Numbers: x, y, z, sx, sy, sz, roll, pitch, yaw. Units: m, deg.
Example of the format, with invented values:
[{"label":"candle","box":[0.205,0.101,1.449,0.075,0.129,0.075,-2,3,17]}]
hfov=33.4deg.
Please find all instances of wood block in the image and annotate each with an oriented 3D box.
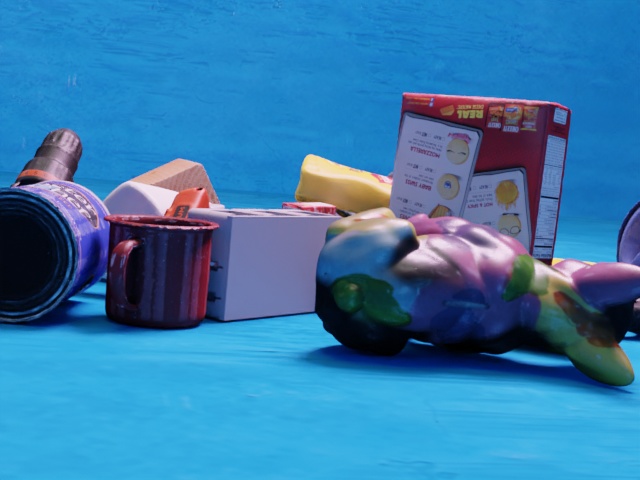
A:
[{"label":"wood block","box":[-0.201,-0.053,1.475,0.090,0.090,0.206,-25,12,-11]}]

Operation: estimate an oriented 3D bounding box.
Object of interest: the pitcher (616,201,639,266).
[{"label":"pitcher","box":[0.479,0.024,1.223,0.242,0.145,0.149,6,24,-21]}]

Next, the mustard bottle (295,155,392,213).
[{"label":"mustard bottle","box":[0.069,-0.052,1.278,0.191,0.058,0.096,14,8,1]}]

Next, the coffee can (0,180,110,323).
[{"label":"coffee can","box":[-0.229,0.005,0.863,0.103,0.103,0.140,5,5,0]}]

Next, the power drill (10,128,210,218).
[{"label":"power drill","box":[-0.202,-0.024,1.002,0.188,0.184,0.057,9,-36,8]}]

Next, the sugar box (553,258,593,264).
[{"label":"sugar box","box":[0.263,0.049,1.193,0.093,0.048,0.176,6,4,22]}]

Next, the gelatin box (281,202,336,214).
[{"label":"gelatin box","box":[-0.017,0.004,1.170,0.030,0.089,0.073,13,9,31]}]

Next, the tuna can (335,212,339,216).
[{"label":"tuna can","box":[-0.008,0.002,1.228,0.086,0.086,0.034,4,7,-9]}]

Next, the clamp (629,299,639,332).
[{"label":"clamp","box":[0.305,0.069,1.059,0.209,0.036,0.165,2,6,-35]}]

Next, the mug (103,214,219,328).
[{"label":"mug","box":[-0.134,0.025,0.852,0.093,0.081,0.117,6,6,16]}]

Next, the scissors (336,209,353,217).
[{"label":"scissors","box":[0.049,-0.023,1.337,0.096,0.016,0.201,35,20,13]}]

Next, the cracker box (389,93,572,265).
[{"label":"cracker box","box":[0.154,-0.034,1.068,0.164,0.214,0.072,9,5,35]}]

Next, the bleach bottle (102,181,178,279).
[{"label":"bleach bottle","box":[-0.169,-0.004,1.175,0.068,0.102,0.250,42,7,13]}]
